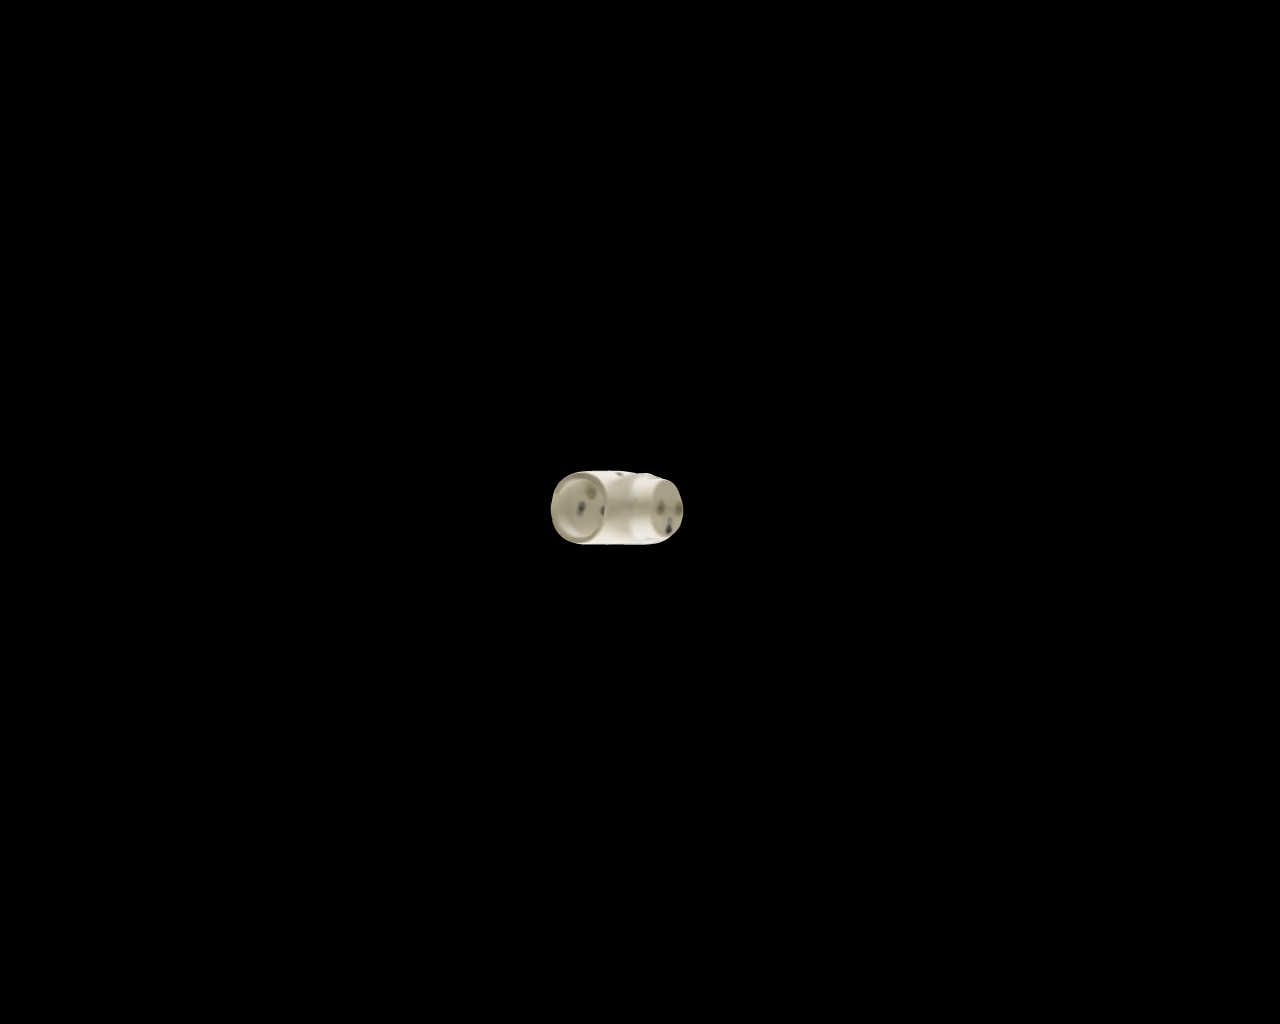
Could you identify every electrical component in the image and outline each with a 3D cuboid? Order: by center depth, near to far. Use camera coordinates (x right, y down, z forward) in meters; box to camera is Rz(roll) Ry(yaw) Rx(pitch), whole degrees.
[{"bbox_3d":[0.001,-0.003,0.650,0.079,0.043,0.077,-2,-3,36],"label":"electrical component"}]
